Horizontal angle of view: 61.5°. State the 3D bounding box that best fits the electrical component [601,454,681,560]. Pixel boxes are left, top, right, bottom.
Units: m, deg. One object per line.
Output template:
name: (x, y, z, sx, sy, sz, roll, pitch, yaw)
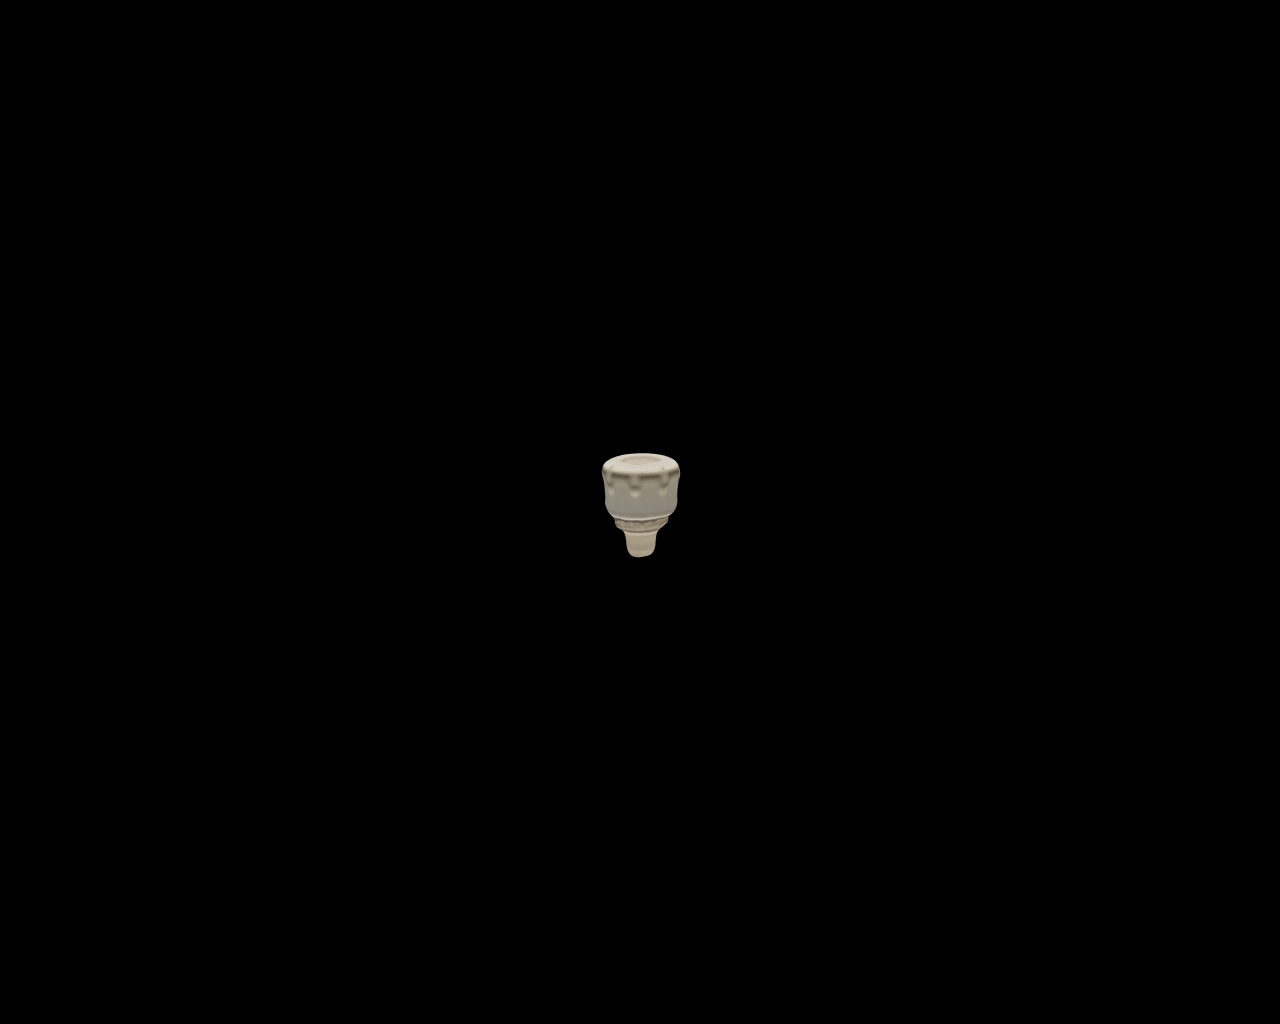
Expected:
electrical component: (0.001, -0.003, 0.650, 0.048, 0.062, 0.048, 0, 14, 0)
